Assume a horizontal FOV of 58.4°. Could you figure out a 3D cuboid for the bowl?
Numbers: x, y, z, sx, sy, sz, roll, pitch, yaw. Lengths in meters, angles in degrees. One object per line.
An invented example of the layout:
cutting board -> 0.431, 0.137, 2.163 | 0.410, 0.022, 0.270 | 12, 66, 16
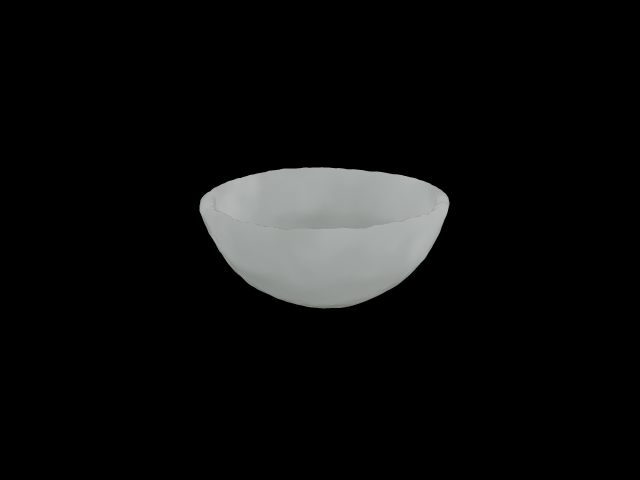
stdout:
bowl -> 0.004, 0.001, 0.400 | 0.167, 0.075, 0.167 | 0, 19, 0
